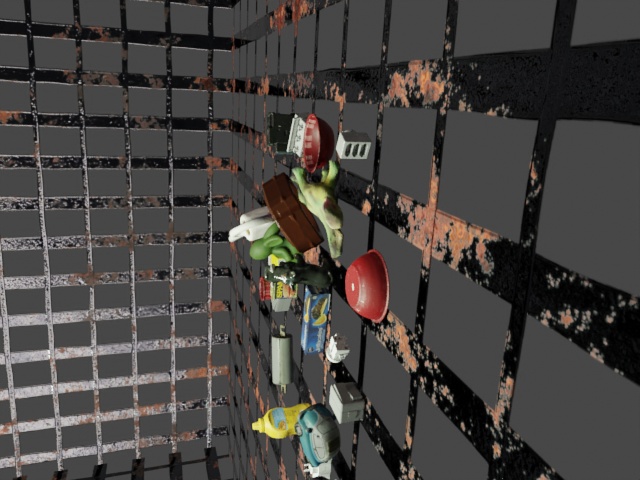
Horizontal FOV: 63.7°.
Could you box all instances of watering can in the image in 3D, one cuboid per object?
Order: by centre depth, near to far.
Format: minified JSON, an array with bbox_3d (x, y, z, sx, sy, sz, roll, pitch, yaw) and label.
[{"bbox_3d":[-0.229,-0.055,1.892,0.104,0.226,0.345,70,162,0],"label":"watering can"}]

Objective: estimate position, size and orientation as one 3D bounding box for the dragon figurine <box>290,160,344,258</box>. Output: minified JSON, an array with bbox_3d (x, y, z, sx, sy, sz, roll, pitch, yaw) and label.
[{"bbox_3d":[0.004,-0.068,1.361,0.407,0.122,0.245,112,147,-80],"label":"dragon figurine"}]

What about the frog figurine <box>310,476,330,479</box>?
[{"bbox_3d":[-0.001,0.731,1.395,0.140,0.123,0.156,-59,-28,-55],"label":"frog figurine"}]
